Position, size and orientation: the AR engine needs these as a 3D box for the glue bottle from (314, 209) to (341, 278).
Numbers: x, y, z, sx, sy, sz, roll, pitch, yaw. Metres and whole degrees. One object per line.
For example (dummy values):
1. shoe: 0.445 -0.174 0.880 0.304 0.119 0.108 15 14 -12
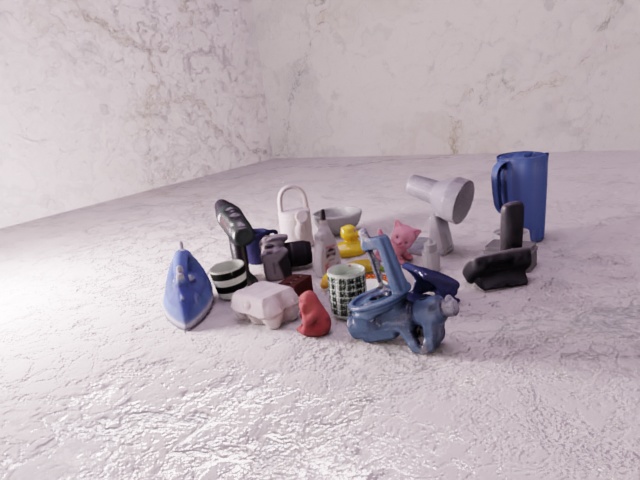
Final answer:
1. glue bottle: 0.013 0.005 1.461 0.037 0.173 0.078 7 20 40

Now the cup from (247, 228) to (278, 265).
1. cup: -0.173 0.019 1.640 0.118 0.095 0.091 -11 16 -17

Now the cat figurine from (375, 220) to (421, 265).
1. cat figurine: 0.203 0.000 1.509 0.127 0.118 0.067 8 21 43

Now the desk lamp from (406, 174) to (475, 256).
1. desk lamp: 0.308 -0.069 1.532 0.202 0.214 0.118 6 20 40

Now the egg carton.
1. egg carton: -0.118 0.138 1.227 0.149 0.069 0.107 8 21 42

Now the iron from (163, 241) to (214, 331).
1. iron: -0.312 0.097 1.320 0.119 0.141 0.258 -9 15 -10

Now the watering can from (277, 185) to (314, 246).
1. watering can: -0.073 -0.071 1.739 0.101 0.194 0.172 -18 19 -36

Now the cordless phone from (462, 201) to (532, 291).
1. cordless phone: 0.390 0.009 1.266 0.148 0.185 0.094 -10 16 -13

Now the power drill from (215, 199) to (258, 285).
1. power drill: -0.219 0.009 1.475 0.076 0.208 0.229 -13 16 -22

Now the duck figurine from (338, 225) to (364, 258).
1. duck figurine: 0.078 0.000 1.620 0.105 0.086 0.077 -10 16 -12

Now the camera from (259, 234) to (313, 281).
1. camera: -0.090 0.036 1.530 0.137 0.101 0.143 -8 15 -5

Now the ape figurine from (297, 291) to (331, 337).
1. ape figurine: -0.018 0.143 1.124 0.076 0.092 0.078 -2 16 16

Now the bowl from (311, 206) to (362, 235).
1. bowl: 0.057 -0.057 1.863 0.167 0.075 0.167 -6 15 2

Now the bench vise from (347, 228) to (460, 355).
1. bench vise: 0.142 0.084 1.027 0.207 0.220 0.121 -3 16 14

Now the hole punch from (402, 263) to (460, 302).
1. hole punch: 0.235 0.089 1.219 0.101 0.091 0.108 -12 16 -20
